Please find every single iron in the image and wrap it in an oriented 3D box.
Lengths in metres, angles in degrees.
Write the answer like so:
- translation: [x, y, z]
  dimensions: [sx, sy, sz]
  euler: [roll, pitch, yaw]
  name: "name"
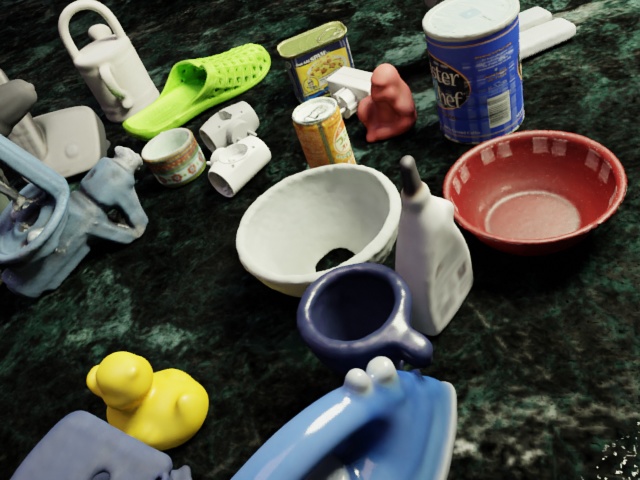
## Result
- translation: [0.000, 0.155, 0.368]
  dimensions: [0.118, 0.142, 0.259]
  euler: [25, 59, 40]
  name: "iron"

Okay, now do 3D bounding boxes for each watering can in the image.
- translation: [-0.363, -0.308, 0.965]
  dimensions: [0.101, 0.194, 0.172]
  euler: [-40, 45, -19]
  name: "watering can"

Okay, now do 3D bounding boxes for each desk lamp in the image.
- translation: [0.213, -0.337, 0.742]
  dimensions: [0.203, 0.214, 0.117]
  euler: [-24, 42, -2]
  name: "desk lamp"

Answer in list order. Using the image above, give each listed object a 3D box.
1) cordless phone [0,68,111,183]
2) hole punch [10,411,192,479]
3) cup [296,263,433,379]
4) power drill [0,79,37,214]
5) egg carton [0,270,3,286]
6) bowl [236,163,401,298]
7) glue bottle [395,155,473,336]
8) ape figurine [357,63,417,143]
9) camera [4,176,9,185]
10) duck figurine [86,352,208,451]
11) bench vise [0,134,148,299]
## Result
- translation: [-0.418, -0.181, 0.862]
  dimensions: [0.147, 0.185, 0.094]
  euler: [-14, 42, 9]
  name: "cordless phone"
- translation: [-0.168, 0.197, 0.432]
  dimensions: [0.100, 0.091, 0.109]
  euler: [7, 49, 28]
  name: "hole punch"
- translation: [0.046, 0.084, 0.458]
  dimensions: [0.117, 0.095, 0.092]
  euler: [25, 59, 39]
  name: "cup"
- translation: [-0.419, -0.074, 0.732]
  dimensions: [0.229, 0.209, 0.075]
  euler: [-25, 42, -4]
  name: "power drill"
- translation: [-0.481, 0.066, 0.716]
  dimensions: [0.150, 0.070, 0.107]
  euler: [-14, 42, 9]
  name: "egg carton"
- translation: [0.005, 0.002, 0.577]
  dimensions: [0.167, 0.075, 0.167]
  euler: [-12, 43, 11]
  name: "bowl"
- translation: [0.087, 0.001, 0.470]
  dimensions: [0.037, 0.173, 0.078]
  euler: [21, 57, 38]
  name: "glue bottle"
- translation: [0.085, -0.176, 0.718]
  dimensions: [0.076, 0.092, 0.077]
  euler: [-43, 46, -22]
  name: "ape figurine"
- translation: [-0.530, -0.061, 0.847]
  dimensions: [0.142, 0.101, 0.137]
  euler: [10, 50, 31]
  name: "camera"
- translation: [-0.155, 0.133, 0.498]
  dimensions: [0.104, 0.086, 0.077]
  euler: [2, 47, 24]
  name: "duck figurine"
- translation: [-0.323, -0.063, 0.672]
  dimensions: [0.121, 0.220, 0.208]
  euler: [14, 53, 33]
  name: "bench vise"
